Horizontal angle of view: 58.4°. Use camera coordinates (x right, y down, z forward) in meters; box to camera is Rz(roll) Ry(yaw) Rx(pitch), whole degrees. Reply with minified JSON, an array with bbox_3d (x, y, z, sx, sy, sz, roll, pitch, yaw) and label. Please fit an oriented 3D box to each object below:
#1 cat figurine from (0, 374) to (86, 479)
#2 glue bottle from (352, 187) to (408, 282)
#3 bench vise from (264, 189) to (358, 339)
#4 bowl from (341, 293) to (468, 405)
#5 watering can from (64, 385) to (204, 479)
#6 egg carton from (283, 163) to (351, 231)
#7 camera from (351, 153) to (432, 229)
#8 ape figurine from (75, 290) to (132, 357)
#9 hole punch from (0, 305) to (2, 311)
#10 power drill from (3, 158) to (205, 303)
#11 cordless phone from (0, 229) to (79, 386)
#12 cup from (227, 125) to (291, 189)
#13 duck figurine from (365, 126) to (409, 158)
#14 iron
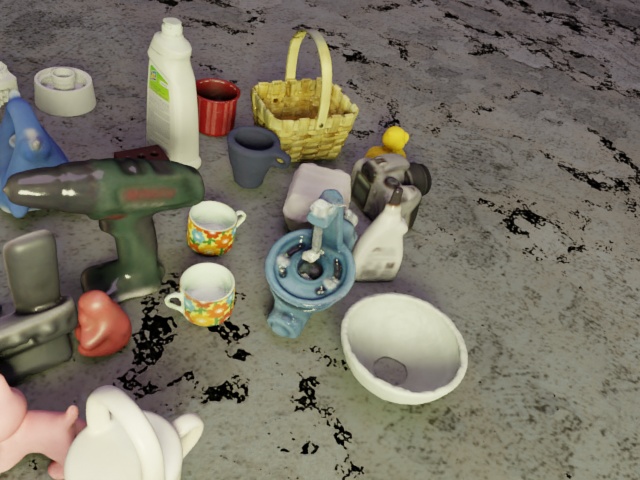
[{"bbox_3d":[-0.301,0.178,0.567,0.128,0.118,0.067,6,41,-10],"label":"cat figurine"},{"bbox_3d":[0.096,-0.008,0.853,0.078,0.173,0.037,2,42,-14],"label":"glue bottle"},{"bbox_3d":[-0.005,0.000,0.778,0.121,0.220,0.207,13,41,-1],"label":"bench vise"},{"bbox_3d":[0.102,0.152,0.750,0.167,0.075,0.167,9,41,-7],"label":"bowl"},{"bbox_3d":[-0.179,0.209,0.511,0.100,0.194,0.173,23,41,10],"label":"watering can"},{"bbox_3d":[-0.002,-0.068,0.970,0.107,0.069,0.150,13,41,-2],"label":"egg carton"},{"bbox_3d":[0.142,-0.097,1.021,0.137,0.101,0.142,-12,48,-28],"label":"camera"},{"bbox_3d":[-0.268,0.095,0.691,0.076,0.092,0.078,13,41,-1],"label":"ape figurine"},{"bbox_3d":[-0.451,0.061,0.674,0.101,0.091,0.109,37,45,24],"label":"hole punch"},{"bbox_3d":[-0.260,-0.016,0.727,0.230,0.208,0.075,-19,51,-32],"label":"power drill"},{"bbox_3d":[-0.346,0.069,0.624,0.094,0.185,0.148,39,46,26],"label":"cordless phone"},{"bbox_3d":[-0.106,-0.132,0.991,0.117,0.095,0.092,25,42,11],"label":"cup"},{"bbox_3d":[0.136,-0.182,1.126,0.105,0.086,0.077,-27,55,-37],"label":"duck figurine"},{"bbox_3d":[-0.449,-0.153,0.876,0.119,0.141,0.257,-16,49,-30],"label":"iron"}]
